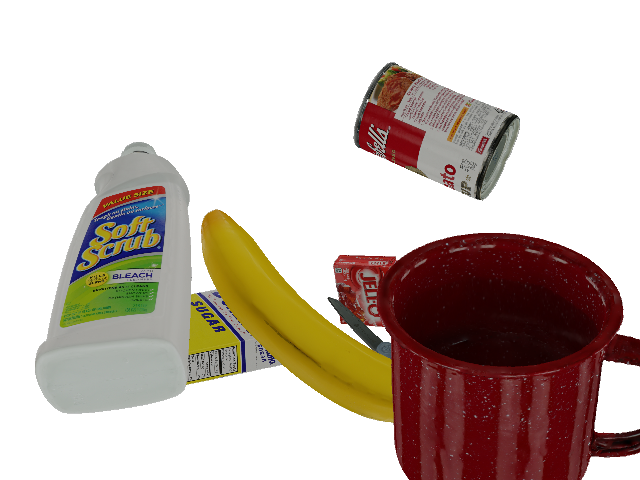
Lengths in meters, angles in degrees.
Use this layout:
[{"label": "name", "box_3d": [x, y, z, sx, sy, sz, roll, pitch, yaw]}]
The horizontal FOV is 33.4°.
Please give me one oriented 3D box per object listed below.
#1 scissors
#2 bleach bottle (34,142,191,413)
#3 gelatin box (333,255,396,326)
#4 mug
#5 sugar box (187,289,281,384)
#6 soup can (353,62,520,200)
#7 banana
[{"label": "scissors", "box_3d": [0.076, 0.096, 0.875, 0.096, 0.016, 0.202, -4, 30, -13]}, {"label": "bleach bottle", "box_3d": [-0.148, 0.011, 0.800, 0.102, 0.068, 0.251, -8, 41, -1]}, {"label": "gelatin box", "box_3d": [0.058, 0.062, 1.307, 0.073, 0.089, 0.030, 3, 29, 18]}, {"label": "mug", "box_3d": [0.081, 0.057, 0.425, 0.117, 0.081, 0.093, 6, 34, 15]}, {"label": "sugar box", "box_3d": [-0.128, 0.092, 1.000, 0.176, 0.048, 0.093, -13, 34, -15]}, {"label": "soup can", "box_3d": [0.085, -0.079, 0.775, 0.102, 0.068, 0.068, 26, 8, 17]}, {"label": "banana", "box_3d": [-0.007, 0.051, 0.630, 0.198, 0.037, 0.069, 36, 26, 13]}]
